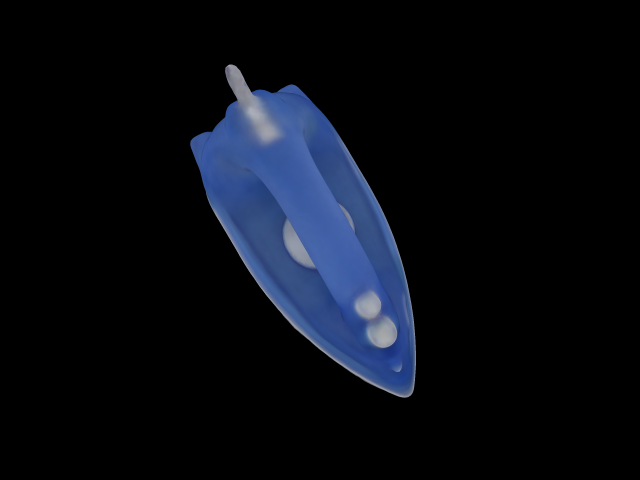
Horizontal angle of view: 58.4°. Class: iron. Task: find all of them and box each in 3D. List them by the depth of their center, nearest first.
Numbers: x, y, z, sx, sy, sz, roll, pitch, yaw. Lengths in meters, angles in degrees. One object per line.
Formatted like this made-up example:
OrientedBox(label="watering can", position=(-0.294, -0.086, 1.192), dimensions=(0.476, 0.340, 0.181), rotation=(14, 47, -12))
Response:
OrientedBox(label="iron", position=(0.004, 0.001, 0.400), dimensions=(0.118, 0.141, 0.258), rotation=(-31, 82, -4))
